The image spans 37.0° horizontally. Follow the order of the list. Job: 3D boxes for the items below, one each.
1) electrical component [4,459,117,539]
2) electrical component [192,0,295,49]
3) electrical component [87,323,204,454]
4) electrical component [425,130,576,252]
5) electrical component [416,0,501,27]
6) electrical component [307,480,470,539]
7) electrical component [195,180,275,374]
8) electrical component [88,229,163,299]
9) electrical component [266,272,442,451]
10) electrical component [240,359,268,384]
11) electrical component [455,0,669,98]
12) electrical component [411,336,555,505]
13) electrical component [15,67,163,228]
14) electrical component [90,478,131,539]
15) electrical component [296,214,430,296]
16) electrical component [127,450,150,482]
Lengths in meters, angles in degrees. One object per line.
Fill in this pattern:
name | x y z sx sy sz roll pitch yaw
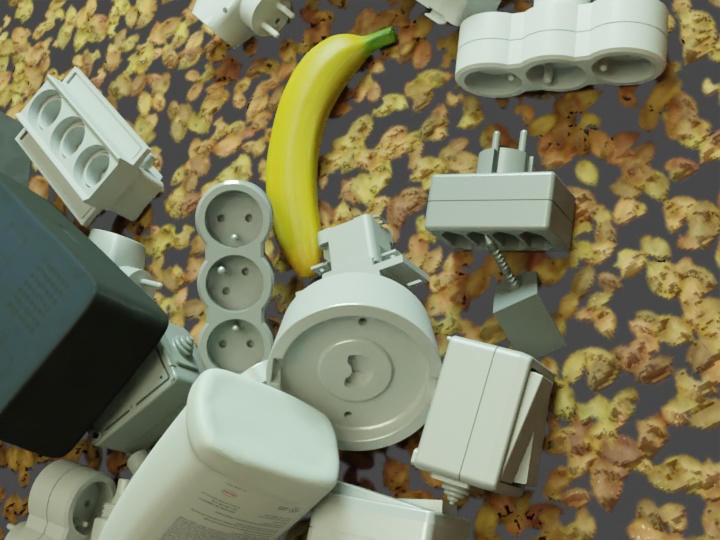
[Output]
electrical component | -0.234 0.205 0.779 0.074 0.052 0.138 11 79 31
electrical component | -0.081 -0.208 0.840 0.077 0.043 0.079 -50 58 5
electrical component | -0.149 0.079 0.770 0.096 0.061 0.061 -39 59 12
electrical component | 0.093 -0.055 0.692 0.083 0.047 0.075 1 74 29
electrical component | 0.050 -0.223 0.757 0.121 0.079 0.063 42 125 32
electrical component | 0.011 0.164 0.654 0.096 0.062 0.061 3 75 29
electrical component | -0.086 0.006 0.758 0.052 0.073 0.138 0 96 -3
electrical component | -0.183 0.015 0.820 0.079 0.044 0.077 11 79 31
electrical component | -0.003 0.052 0.677 0.108 0.108 0.060 -30 24 17
electrical component | -0.057 0.094 0.720 0.055 0.055 0.047 -41 62 11
electrical component | 0.131 -0.160 0.703 0.138 0.052 0.073 -1 73 28
electrical component | 0.077 0.095 0.640 0.061 0.062 0.096 13 80 27
electrical component | -0.216 -0.096 0.864 0.078 0.063 0.121 -48 58 6
electrical component | -0.172 0.180 0.765 0.035 0.035 0.061 -1 71 28
electrical component | 0.000 0.000 0.727 0.081 0.042 0.063 -19 64 22
electrical component | -0.141 0.153 0.752 0.043 0.043 0.062 -49 56 6
